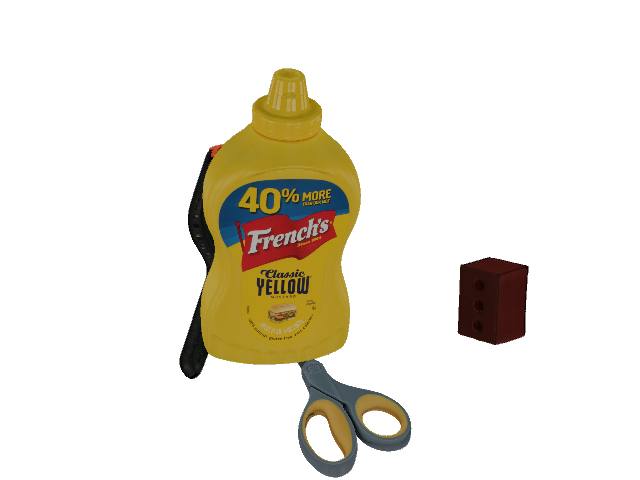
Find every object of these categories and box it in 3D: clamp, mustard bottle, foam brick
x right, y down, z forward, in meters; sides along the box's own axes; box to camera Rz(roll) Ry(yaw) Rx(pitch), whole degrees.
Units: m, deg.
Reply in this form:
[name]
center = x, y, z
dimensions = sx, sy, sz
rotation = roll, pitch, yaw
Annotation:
[clamp]
center = -0.067, 0.014, 0.998
dimensions = 0.164, 0.210, 0.036
rotation = -4, -1, -40
[mustard bottle]
center = -0.024, -0.014, 0.658
dimensions = 0.096, 0.192, 0.058
rotation = -1, 32, -9
[foam brick]
center = 0.178, 0.062, 1.106
dimensions = 0.051, 0.078, 0.053
rotation = -14, 20, -42

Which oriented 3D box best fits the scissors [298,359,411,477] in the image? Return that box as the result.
[scissors]
center = 0.015, 0.111, 0.864
dimensions = 0.096, 0.016, 0.202
rotation = -4, 35, -5
